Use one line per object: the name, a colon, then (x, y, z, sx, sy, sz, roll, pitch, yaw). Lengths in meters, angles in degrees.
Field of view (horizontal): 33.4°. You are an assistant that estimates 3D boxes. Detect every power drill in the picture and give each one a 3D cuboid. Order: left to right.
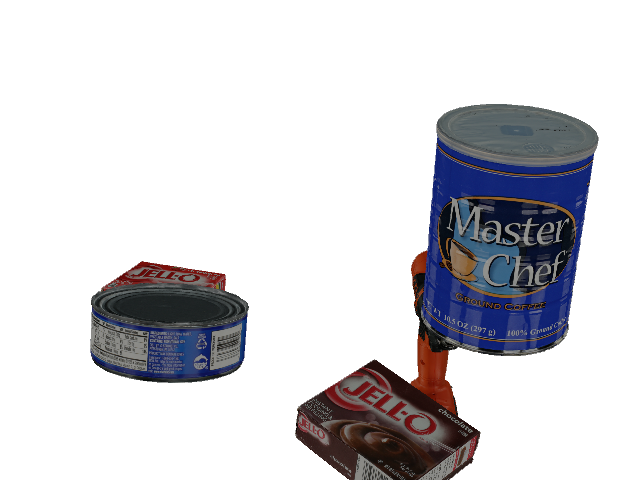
power drill: (0.127, 0.124, 1.148, 0.057, 0.188, 0.184, 1, 23, 1)

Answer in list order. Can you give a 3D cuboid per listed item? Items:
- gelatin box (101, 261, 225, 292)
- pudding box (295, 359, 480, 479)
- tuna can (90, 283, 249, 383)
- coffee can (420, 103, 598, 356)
gelatin box: (-0.140, 0.047, 0.958, 0.089, 0.030, 0.073, 9, 21, 18)
pudding box: (0.051, 0.149, 0.819, 0.114, 0.039, 0.089, 34, 43, 31)
tuna can: (-0.083, 0.050, 0.587, 0.086, 0.034, 0.086, 4, 11, -1)
coffee can: (0.123, -0.009, 0.712, 0.103, 0.140, 0.103, 2, 25, -1)
